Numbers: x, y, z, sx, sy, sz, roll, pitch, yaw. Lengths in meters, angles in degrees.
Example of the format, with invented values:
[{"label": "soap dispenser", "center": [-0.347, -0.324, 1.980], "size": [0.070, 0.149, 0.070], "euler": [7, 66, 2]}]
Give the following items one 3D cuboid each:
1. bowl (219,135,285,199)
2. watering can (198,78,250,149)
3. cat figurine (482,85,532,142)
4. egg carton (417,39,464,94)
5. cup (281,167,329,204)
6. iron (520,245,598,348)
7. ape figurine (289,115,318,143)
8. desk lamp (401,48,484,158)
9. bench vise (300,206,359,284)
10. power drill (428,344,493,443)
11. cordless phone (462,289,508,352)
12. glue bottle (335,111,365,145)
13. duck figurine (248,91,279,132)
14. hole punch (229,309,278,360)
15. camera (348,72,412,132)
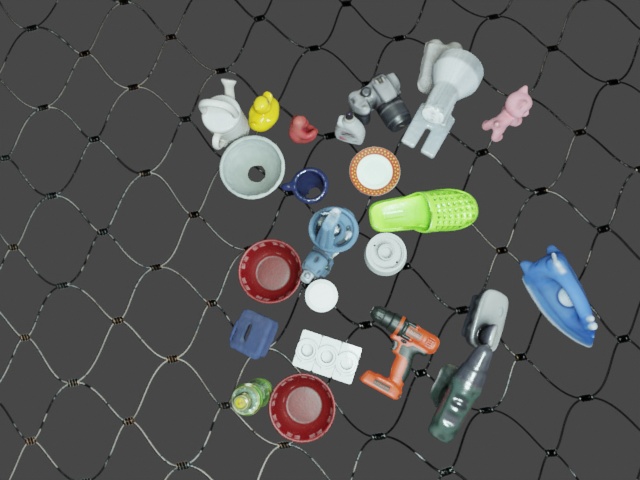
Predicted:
[{"label": "bowl", "center": [-0.168, -0.179, 1.472], "size": [0.167, 0.075, 0.167], "euler": [-1, 81, 4]}, {"label": "watering can", "center": [-0.246, -0.319, 1.437], "size": [0.101, 0.194, 0.173], "euler": [-11, 81, 3]}, {"label": "cat figurine", "center": [0.475, -0.319, 1.427], "size": [0.128, 0.118, 0.067], "euler": [-41, 81, -3]}, {"label": "egg carton", "center": [0.313, -0.444, 1.481], "size": [0.107, 0.069, 0.150], "euler": [10, 82, 5]}, {"label": "cup", "center": [-0.034, -0.127, 1.445], "size": [0.117, 0.095, 0.092], "euler": [-4, 81, 4]}, {"label": "iron", "center": [0.585, 0.138, 1.339], "size": [0.118, 0.141, 0.258], "euler": [-30, 81, -1]}, {"label": "ape figurine", "center": [-0.048, -0.291, 1.472], "size": [0.076, 0.092, 0.078], "euler": [-27, 80, 0]}, {"label": "desk lamp", "center": [0.296, -0.331, 1.393], "size": [0.118, 0.213, 0.203], "euler": [28, 84, 8]}, {"label": "bench vise", "center": [0.024, 0.007, 1.357], "size": [0.121, 0.220, 0.207], "euler": [11, 82, 6]}, {"label": "power drill", "center": [0.310, 0.337, 1.294], "size": [0.075, 0.208, 0.230], "euler": [25, 84, 8]}, {"label": "cordless phone", "center": [0.397, 0.186, 1.323], "size": [0.094, 0.185, 0.148], "euler": [14, 83, 6]}, {"label": "glue bottle", "center": [0.073, -0.284, 1.421], "size": [0.078, 0.173, 0.037], "euler": [12, 82, 6]}, {"label": "duck figurine", "center": [-0.151, -0.338, 1.489], "size": [0.077, 0.086, 0.104], "euler": [29, 84, 8]}, {"label": "hole punch", "center": [-0.167, 0.232, 1.402], "size": [0.101, 0.091, 0.109], "euler": [21, 83, 7]}, {"label": "camera", "center": [0.160, -0.342, 1.461], "size": [0.143, 0.101, 0.137], "euler": [-31, 81, -1]}]
